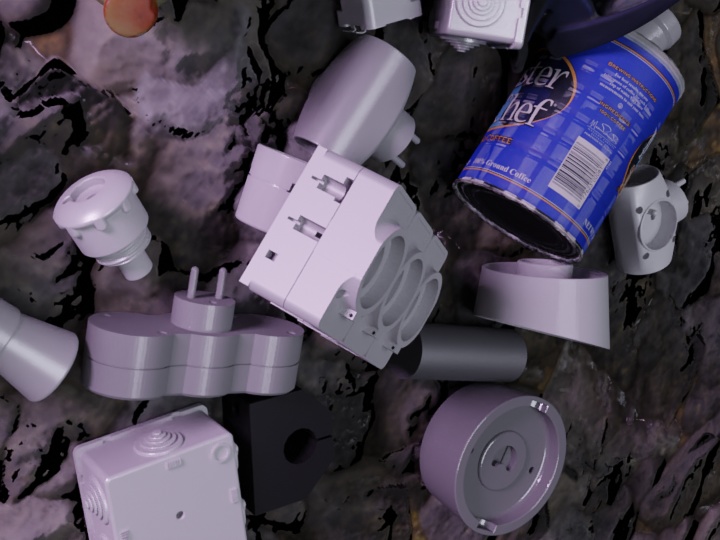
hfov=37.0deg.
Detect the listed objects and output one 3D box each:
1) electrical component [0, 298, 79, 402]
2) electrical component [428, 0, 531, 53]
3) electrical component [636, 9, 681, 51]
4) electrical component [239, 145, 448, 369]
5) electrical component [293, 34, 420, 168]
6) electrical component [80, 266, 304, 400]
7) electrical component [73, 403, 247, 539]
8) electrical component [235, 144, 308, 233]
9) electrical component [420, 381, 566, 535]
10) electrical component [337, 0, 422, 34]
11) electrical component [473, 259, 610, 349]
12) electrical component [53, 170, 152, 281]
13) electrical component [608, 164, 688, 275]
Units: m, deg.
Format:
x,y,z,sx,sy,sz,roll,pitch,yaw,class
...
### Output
x,y,z,sx,sy,sz,roll,pitch,yaw,class
-0.193,0.038,0.586,0.065,0.044,0.044,39,81,-32,electrical component
0.077,-0.186,0.672,0.048,0.099,0.099,7,102,-5,electrical component
0.210,-0.173,0.806,0.046,0.040,0.040,-45,124,-9,electrical component
0.000,0.000,0.651,0.089,0.062,0.150,-60,160,-5,electrical component
0.008,-0.095,0.683,0.079,0.044,0.077,37,82,-37,electrical component
-0.096,0.034,0.645,0.138,0.052,0.073,3,103,-36,electrical component
-0.120,0.142,0.663,0.100,0.048,0.099,-17,113,-30,electrical component
-0.045,-0.045,0.656,0.055,0.055,0.047,18,96,-37,electrical component
0.094,0.135,0.803,0.108,0.060,0.108,-11,110,-33,electrical component
0.008,-0.181,0.659,0.081,0.042,0.063,-22,115,-28,electrical component
0.132,0.026,0.776,0.099,0.099,0.064,-2,99,-35,electrical component
-0.138,-0.022,0.604,0.048,0.048,0.062,-40,130,-19,electrical component
0.234,-0.047,0.856,0.079,0.044,0.077,-28,118,-25,electrical component
